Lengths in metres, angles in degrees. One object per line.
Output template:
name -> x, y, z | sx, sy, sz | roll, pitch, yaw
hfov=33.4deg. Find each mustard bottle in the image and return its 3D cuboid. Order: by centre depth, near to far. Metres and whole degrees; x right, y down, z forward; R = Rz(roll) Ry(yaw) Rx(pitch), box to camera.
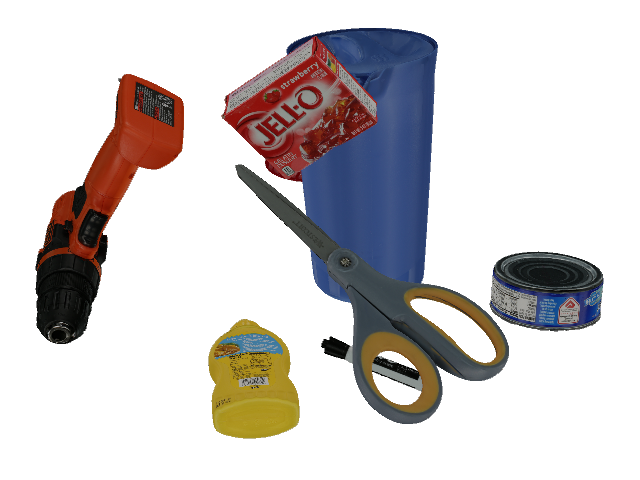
mustard bottle -> -0.082, 0.150, 1.244 | 0.096, 0.058, 0.191 | -5, 30, -6

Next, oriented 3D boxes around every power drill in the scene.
power drill -> -0.177, -0.028, 0.870 | 0.057, 0.188, 0.184 | 24, 29, -24

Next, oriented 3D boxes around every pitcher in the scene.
pitcher -> 0.044, -0.073, 0.998 | 0.149, 0.243, 0.145 | -20, 31, -31

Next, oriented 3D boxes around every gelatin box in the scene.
gelatin box -> -0.015, -0.094, 0.771 | 0.089, 0.030, 0.073 | -30, -55, 26

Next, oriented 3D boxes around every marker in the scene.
marker -> 0.058, 0.126, 1.089 | 0.121, 0.020, 0.020 | 21, 4, 11

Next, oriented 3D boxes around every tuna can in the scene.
tuna can -> 0.176, 0.038, 0.831 | 0.086, 0.034, 0.086 | 1, 20, 0

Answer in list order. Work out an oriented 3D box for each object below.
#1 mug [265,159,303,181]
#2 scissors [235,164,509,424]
mug -> -0.017, -0.124, 1.282 | 0.093, 0.081, 0.117 | 17, 26, 20
scissors -> 0.010, 0.032, 0.613 | 0.202, 0.096, 0.016 | 29, -31, 14
